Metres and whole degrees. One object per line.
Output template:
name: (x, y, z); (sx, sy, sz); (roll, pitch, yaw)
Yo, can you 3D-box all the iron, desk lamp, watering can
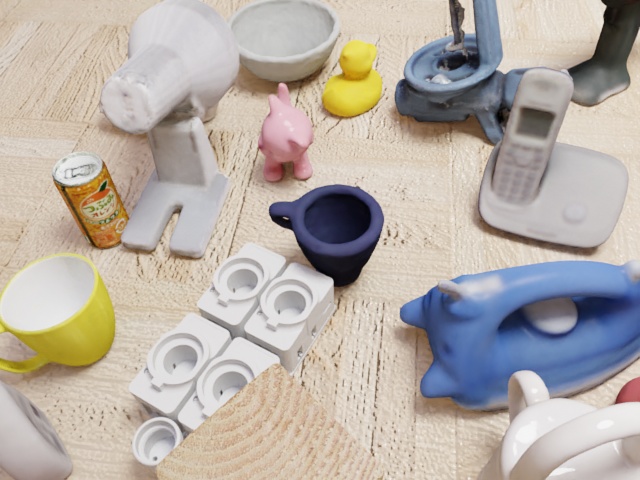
iron: (0.208, 0.061, 0.507); (0.258, 0.141, 0.118); (-9, 51, -4)
desk lamp: (-0.159, -0.125, 0.625); (0.118, 0.214, 0.203); (6, 52, 7)
watering can: (0.175, 0.168, 0.389); (0.101, 0.194, 0.172); (-28, 55, -18)

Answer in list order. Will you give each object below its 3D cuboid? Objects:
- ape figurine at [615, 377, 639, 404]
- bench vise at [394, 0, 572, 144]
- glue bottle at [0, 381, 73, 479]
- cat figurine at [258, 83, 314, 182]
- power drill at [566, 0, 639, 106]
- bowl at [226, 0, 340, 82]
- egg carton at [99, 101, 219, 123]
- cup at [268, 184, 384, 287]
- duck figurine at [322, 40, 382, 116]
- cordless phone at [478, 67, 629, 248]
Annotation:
ape figurine: (0.294, 0.138, 0.474); (0.078, 0.092, 0.076); (-30, 56, -19)
bench vise: (0.199, -0.229, 0.690); (0.207, 0.220, 0.121); (1, 51, 3)
glue bottle: (-0.251, 0.137, 0.446); (0.037, 0.173, 0.078); (-33, 57, -22)
cat figurine: (-0.041, -0.134, 0.689); (0.067, 0.118, 0.127); (-4, 51, 0)
power drill: (0.377, -0.284, 0.733); (0.230, 0.209, 0.075); (-28, 55, -19)
bowl: (-0.052, -0.282, 0.836); (0.167, 0.075, 0.167); (-1, 51, 2)
egg carton: (-0.214, -0.189, 0.772); (0.150, 0.069, 0.107); (13, 53, 13)
cup: (0.005, 0.002, 0.593); (0.117, 0.095, 0.092); (11, 53, 11)
duck figurine: (0.044, -0.227, 0.780); (0.077, 0.086, 0.105); (30, 59, 24)
cordless phone: (0.251, -0.084, 0.594); (0.147, 0.185, 0.094); (13, 53, 12)
